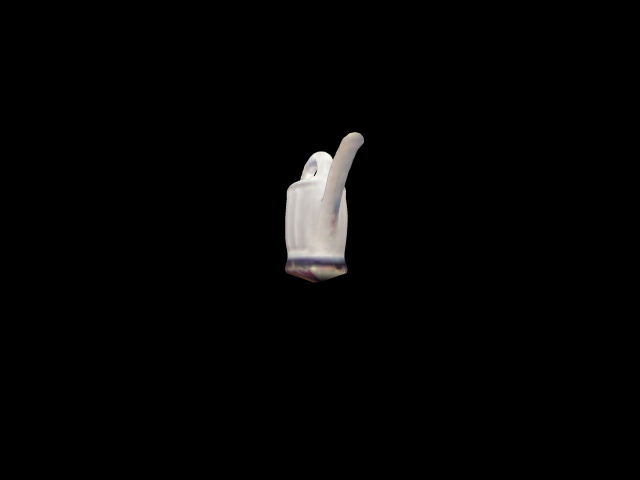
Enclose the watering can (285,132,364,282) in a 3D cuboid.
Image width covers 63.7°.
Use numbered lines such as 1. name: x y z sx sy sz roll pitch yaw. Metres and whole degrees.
1. watering can: 0.003 -0.043 0.850 0.104 0.226 0.346 2 -5 -13
